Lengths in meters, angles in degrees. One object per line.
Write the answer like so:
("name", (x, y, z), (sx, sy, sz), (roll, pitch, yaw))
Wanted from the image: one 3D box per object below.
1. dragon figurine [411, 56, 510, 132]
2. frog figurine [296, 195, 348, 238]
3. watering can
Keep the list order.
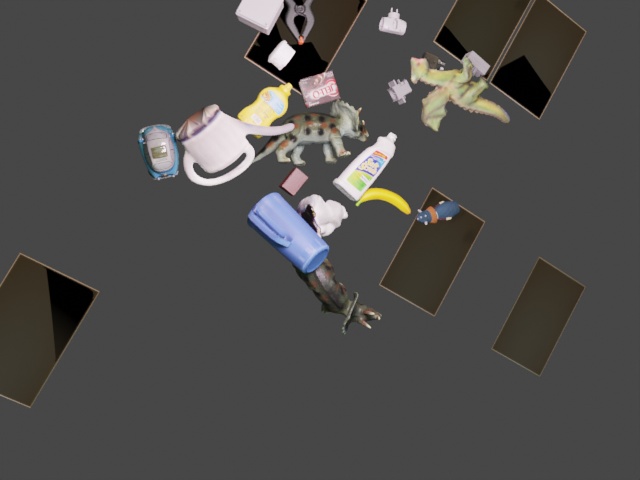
("dragon figurine", (0.444, -0.462, 1.709), (0.240, 0.125, 0.405), (-38, 118, 17))
("frog figurine", (0.005, -0.082, 1.628), (0.162, 0.121, 0.137), (-32, 94, -47))
("watering can", (-0.266, -0.300, 1.501), (0.346, 0.106, 0.220), (-34, 123, 7))
